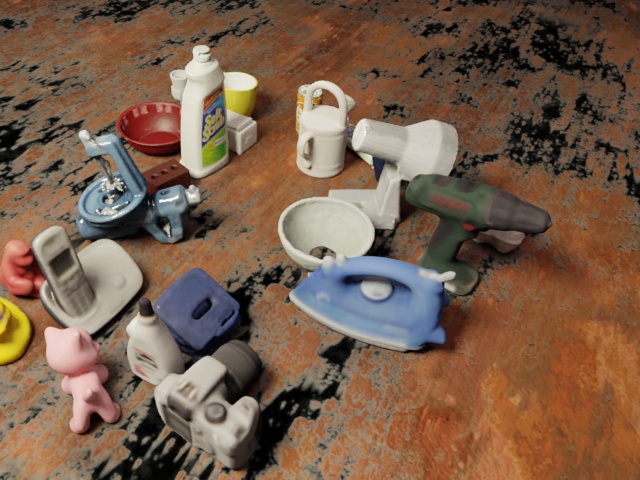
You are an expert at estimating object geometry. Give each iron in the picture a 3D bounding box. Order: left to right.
[{"bbox_3d":[0.080,0.074,0.887,0.258,0.141,0.118,12,44,5],"label":"iron"}]

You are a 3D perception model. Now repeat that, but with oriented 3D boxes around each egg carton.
[{"bbox_3d":[0.318,-0.041,1.088,0.150,0.069,0.107,23,46,16],"label":"egg carton"}]

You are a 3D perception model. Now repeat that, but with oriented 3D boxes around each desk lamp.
[{"bbox_3d":[0.128,-0.124,1.044,0.203,0.213,0.118,-1,45,-8],"label":"desk lamp"}]

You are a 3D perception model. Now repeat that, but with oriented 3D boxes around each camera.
[{"bbox_3d":[-0.127,0.201,0.761,0.143,0.101,0.137,28,48,20],"label":"camera"}]

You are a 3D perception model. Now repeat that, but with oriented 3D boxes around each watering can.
[{"bbox_3d":[0.010,-0.235,1.155,0.101,0.194,0.173,12,44,5],"label":"watering can"}]

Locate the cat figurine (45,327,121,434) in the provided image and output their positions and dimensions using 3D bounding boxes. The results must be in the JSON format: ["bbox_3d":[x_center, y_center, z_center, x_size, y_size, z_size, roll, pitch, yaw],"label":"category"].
[{"bbox_3d":[-0.317,0.171,0.755,0.067,0.118,0.127,-19,50,-25],"label":"cat figurine"}]

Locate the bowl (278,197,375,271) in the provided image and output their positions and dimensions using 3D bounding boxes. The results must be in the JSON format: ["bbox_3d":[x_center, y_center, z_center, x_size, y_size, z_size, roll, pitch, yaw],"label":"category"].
[{"bbox_3d":[0.009,0.004,0.998,0.167,0.075,0.167,4,44,-4],"label":"bowl"}]

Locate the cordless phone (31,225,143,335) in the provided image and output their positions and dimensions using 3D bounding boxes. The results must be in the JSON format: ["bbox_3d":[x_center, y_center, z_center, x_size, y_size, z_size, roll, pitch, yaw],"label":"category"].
[{"bbox_3d":[-0.342,0.037,0.839,0.094,0.185,0.148,22,46,15],"label":"cordless phone"}]

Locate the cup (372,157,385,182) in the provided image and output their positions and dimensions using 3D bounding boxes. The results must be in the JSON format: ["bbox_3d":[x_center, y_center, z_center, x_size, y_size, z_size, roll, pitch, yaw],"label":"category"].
[{"bbox_3d":[0.157,-0.160,1.169,0.118,0.095,0.091,-3,45,-10],"label":"cup"}]

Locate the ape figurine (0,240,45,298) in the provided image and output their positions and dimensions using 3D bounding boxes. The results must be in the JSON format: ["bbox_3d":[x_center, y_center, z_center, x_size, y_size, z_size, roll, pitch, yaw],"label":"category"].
[{"bbox_3d":[-0.462,0.039,0.888,0.076,0.092,0.078,13,45,6],"label":"ape figurine"}]

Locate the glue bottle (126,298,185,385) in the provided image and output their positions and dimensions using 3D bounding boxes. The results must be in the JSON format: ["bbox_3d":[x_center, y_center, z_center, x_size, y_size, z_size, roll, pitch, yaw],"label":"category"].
[{"bbox_3d":[-0.225,0.134,0.764,0.078,0.173,0.037,18,45,11],"label":"glue bottle"}]

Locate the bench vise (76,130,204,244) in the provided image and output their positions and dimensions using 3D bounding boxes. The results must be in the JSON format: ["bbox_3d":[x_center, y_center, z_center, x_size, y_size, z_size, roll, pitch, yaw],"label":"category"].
[{"bbox_3d":[-0.309,-0.095,0.953,0.208,0.220,0.121,-16,49,-22],"label":"bench vise"}]

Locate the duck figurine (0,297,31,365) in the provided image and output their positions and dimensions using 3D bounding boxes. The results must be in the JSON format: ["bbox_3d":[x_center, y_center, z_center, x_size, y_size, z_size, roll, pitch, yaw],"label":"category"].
[{"bbox_3d":[-0.462,0.114,0.816,0.078,0.086,0.104,-14,48,-20],"label":"duck figurine"}]

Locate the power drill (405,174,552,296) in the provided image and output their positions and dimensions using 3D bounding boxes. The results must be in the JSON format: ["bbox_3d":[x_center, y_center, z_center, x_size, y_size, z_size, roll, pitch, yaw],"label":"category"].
[{"bbox_3d":[0.241,-0.010,0.947,0.229,0.208,0.076,28,48,20],"label":"power drill"}]

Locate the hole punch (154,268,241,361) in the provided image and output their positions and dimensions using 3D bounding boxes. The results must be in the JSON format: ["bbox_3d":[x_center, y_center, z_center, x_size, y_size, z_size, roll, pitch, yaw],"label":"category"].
[{"bbox_3d":[-0.178,0.109,0.854,0.101,0.091,0.109,25,47,18],"label":"hole punch"}]
